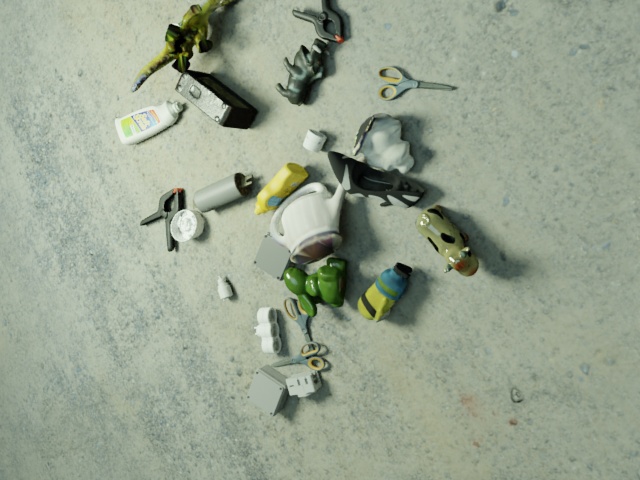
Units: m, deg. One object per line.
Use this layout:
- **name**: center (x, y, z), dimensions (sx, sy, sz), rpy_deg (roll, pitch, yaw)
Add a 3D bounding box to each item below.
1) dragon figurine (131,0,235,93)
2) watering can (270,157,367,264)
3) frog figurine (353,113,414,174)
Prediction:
- **dragon figurine**: center (-0.413, -0.612, 1.547), dimensions (0.408, 0.248, 0.120), rpy_deg (-33, 124, 12)
- **watering can**: center (0.004, -0.070, 1.397), dimensions (0.344, 0.103, 0.229), rpy_deg (-31, 56, 23)
- **frog figurine**: center (0.174, -0.246, 1.328), dimensions (0.159, 0.124, 0.136), rpy_deg (23, 99, -14)
